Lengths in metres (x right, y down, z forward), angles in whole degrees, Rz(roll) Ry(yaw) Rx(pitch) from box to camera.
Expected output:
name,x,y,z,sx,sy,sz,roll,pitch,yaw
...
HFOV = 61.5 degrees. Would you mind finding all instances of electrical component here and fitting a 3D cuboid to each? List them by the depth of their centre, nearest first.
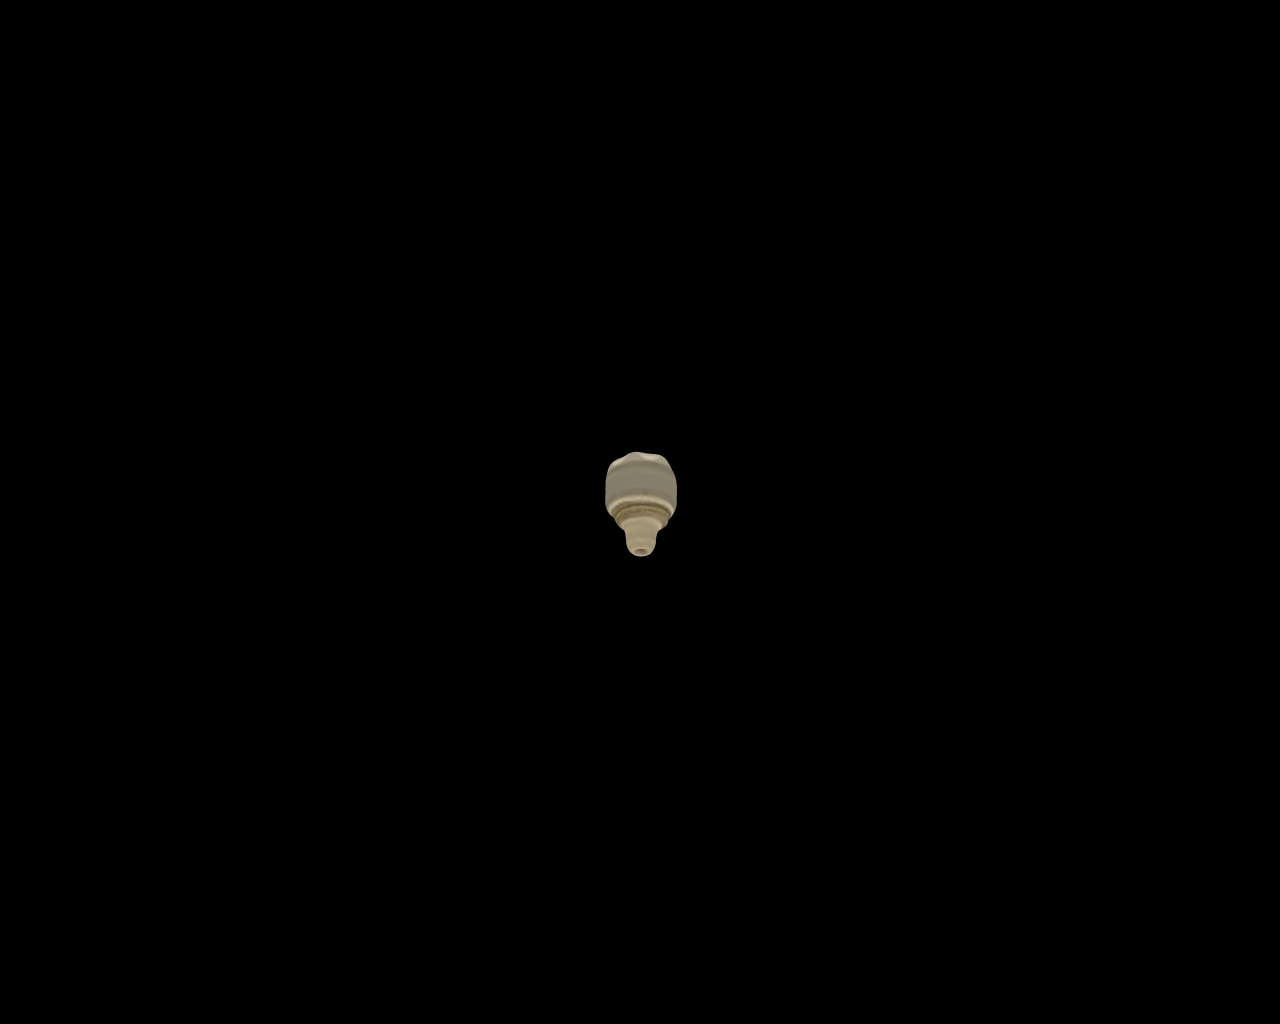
name,x,y,z,sx,sy,sz,roll,pitch,yaw
electrical component,0.001,-0.003,0.650,0.043,0.062,0.043,0,-28,0
